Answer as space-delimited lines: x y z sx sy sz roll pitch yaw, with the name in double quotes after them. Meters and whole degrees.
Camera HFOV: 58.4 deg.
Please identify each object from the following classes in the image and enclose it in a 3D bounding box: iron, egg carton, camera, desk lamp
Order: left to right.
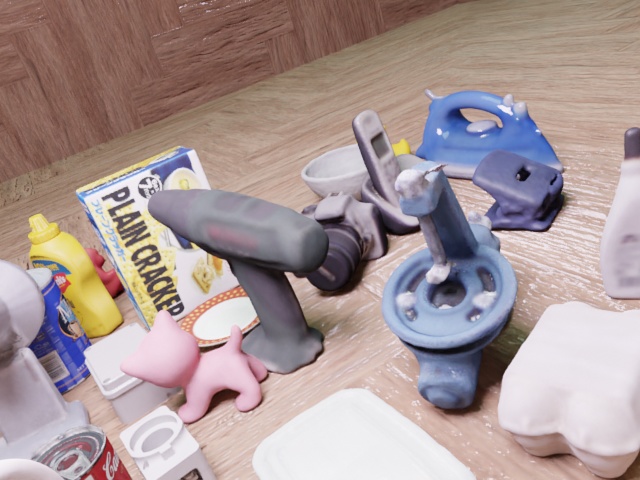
-0.332 0.133 0.602 0.118 0.214 0.202 -27 26 -19 "desk lamp"
0.007 0.003 0.780 0.142 0.101 0.137 -8 26 21 "camera"
0.272 -0.184 0.941 0.119 0.142 0.257 -33 28 -29 "iron"
0.210 0.109 0.451 0.107 0.069 0.151 5 33 41 "egg carton"

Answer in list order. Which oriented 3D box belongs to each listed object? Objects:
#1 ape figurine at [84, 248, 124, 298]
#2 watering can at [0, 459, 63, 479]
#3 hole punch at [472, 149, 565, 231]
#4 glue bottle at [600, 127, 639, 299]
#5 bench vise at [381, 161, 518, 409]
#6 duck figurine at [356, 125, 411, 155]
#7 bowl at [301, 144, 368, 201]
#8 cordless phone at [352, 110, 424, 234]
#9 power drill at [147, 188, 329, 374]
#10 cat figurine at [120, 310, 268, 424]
-0.368 0.054 0.945 0.077 0.092 0.076 4 33 40 "ape figurine"
-0.151 0.211 0.333 0.172 0.194 0.101 -16 24 5 "watering can"
0.268 -0.072 0.768 0.100 0.091 0.109 2 31 38 "hole punch"
0.303 -0.024 0.541 0.078 0.173 0.037 -5 27 27 "glue bottle"
0.112 0.014 0.536 0.121 0.220 0.207 -12 25 14 "bench vise"
0.120 -0.182 1.113 0.104 0.086 0.077 -17 24 4 "duck figurine"
0.055 -0.111 1.020 0.167 0.075 0.167 -15 24 7 "bowl"
0.114 -0.116 0.854 0.093 0.185 0.148 2 31 38 "cordless phone"
-0.080 0.039 0.632 0.228 0.209 0.076 2 31 37 "power drill"
-0.133 0.125 0.598 0.127 0.118 0.067 -16 24 5 "cat figurine"
